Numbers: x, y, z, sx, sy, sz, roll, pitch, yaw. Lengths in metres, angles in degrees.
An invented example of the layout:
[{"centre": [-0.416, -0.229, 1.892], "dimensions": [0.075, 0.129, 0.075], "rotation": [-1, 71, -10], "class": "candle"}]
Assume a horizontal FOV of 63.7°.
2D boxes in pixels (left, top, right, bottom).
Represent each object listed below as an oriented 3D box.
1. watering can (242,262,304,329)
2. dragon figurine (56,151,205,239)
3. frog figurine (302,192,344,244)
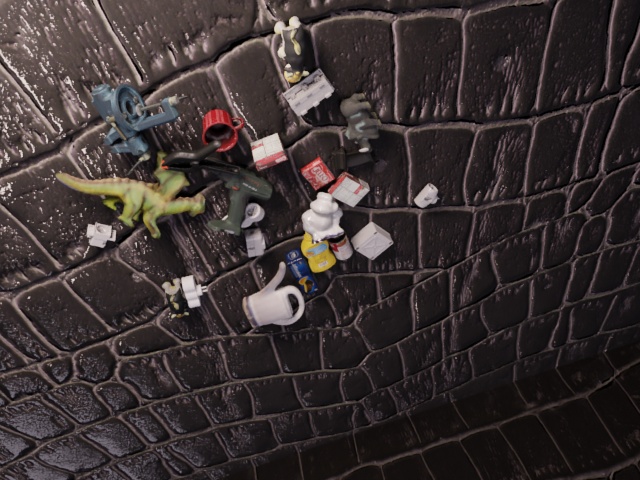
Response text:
[{"centre": [-0.180, 0.215, 1.890], "dimensions": [0.224, 0.106, 0.339], "rotation": [-17, 135, -2], "class": "watering can"}, {"centre": [-0.495, -0.154, 1.467], "dimensions": [0.242, 0.124, 0.405], "rotation": [-50, 132, 4], "class": "dragon figurine"}, {"centre": [0.005, -0.085, 1.687], "dimensions": [0.137, 0.125, 0.157], "rotation": [-10, 112, 8], "class": "frog figurine"}]
